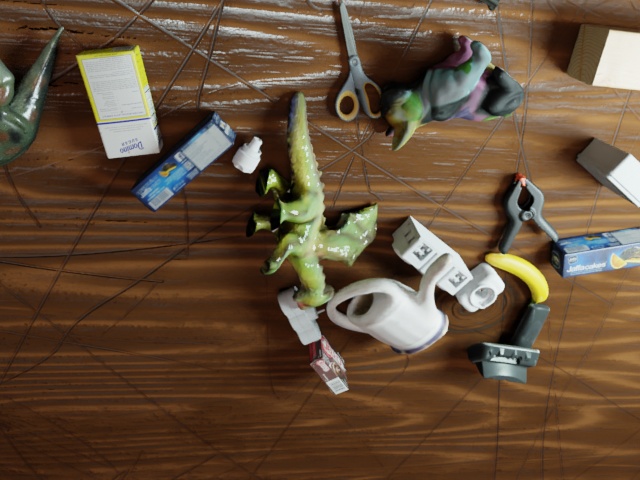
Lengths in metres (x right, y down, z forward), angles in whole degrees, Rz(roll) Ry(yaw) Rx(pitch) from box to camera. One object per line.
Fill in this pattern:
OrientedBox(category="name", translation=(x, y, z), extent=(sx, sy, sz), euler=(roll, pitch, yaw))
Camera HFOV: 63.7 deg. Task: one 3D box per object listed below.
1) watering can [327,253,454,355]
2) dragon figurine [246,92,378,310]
OrientedBox(category="watering can", translation=(0.170, 0.134, 1.021), extent=(0.222, 0.106, 0.343), euler=(34, 139, -28))
OrientedBox(category="dragon figurine", translation=(0.003, -0.049, 0.974), extent=(0.242, 0.124, 0.406), euler=(10, 104, -30))
